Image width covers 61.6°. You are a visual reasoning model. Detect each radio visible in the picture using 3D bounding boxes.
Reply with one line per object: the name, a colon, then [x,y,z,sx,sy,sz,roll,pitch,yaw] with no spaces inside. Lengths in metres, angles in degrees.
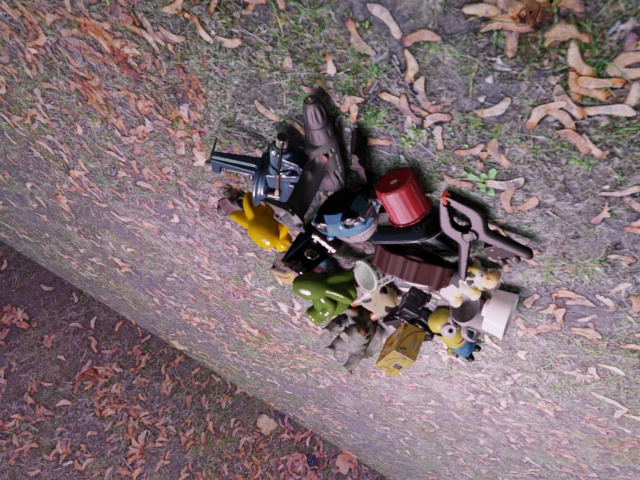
radio: [-0.003,-0.004,1.277,0.073,0.131,0.229,36,149,-7]

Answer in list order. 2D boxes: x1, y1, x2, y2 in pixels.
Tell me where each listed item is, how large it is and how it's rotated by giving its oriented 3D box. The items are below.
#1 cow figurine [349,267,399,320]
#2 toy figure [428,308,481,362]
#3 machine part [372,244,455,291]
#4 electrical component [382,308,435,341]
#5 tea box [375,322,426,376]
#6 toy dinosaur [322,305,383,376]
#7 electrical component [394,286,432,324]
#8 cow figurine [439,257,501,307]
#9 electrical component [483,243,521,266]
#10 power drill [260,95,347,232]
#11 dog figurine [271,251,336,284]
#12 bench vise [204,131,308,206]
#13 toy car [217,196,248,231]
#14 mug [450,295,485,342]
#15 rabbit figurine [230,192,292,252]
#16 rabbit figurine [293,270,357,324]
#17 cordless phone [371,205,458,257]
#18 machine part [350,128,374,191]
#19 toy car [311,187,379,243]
cow figurine: [0.140,0.128,1.398,0.127,0.085,0.194,-27,135,24]
toy figure: [0.356,0.253,1.430,0.089,0.082,0.180,-8,137,43]
machine part: [0.201,0.054,1.175,0.179,0.056,0.179,16,-169,-3]
electrical component: [0.260,0.231,1.498,0.114,0.058,0.134,39,148,-22]
tea box: [0.221,0.303,1.486,0.068,0.098,0.169,28,152,2]
toy dinosaur: [0.108,0.249,1.543,0.131,0.192,0.404,35,148,20]
electrical component: [0.242,0.164,1.390,0.048,0.075,0.119,27,154,1]
cow figurine: [0.327,0.085,1.212,0.098,0.068,0.167,39,148,-5]
electrical component: [0.372,0.019,1.114,0.094,0.021,0.063,41,148,-21]
power drill: [-0.029,-0.132,1.031,0.086,0.207,0.231,17,160,26]
dog figurine: [-0.007,0.110,1.486,0.192,0.108,0.219,-4,140,41]
bench vise: [-0.137,-0.154,1.162,0.241,0.129,0.223,12,157,4]
toy car: [-0.186,-0.054,1.430,0.089,0.053,0.202,-13,135,45]
mug: [0.378,0.194,1.302,0.081,0.109,0.107,-15,143,44]
rabbit figurine: [-0.123,-0.043,1.262,0.162,0.173,0.122,38,112,-10]
rabbit figurine: [0.009,0.127,1.280,0.159,0.121,0.170,-9,159,27]
cordless phone: [0.213,-0.004,1.168,0.147,0.088,0.184,-3,156,41]
machine part: [0.080,-0.152,1.052,0.039,0.084,0.138,-7,150,9]
toy car: [0.068,-0.045,1.117,0.102,0.109,0.162,47,154,-28]
